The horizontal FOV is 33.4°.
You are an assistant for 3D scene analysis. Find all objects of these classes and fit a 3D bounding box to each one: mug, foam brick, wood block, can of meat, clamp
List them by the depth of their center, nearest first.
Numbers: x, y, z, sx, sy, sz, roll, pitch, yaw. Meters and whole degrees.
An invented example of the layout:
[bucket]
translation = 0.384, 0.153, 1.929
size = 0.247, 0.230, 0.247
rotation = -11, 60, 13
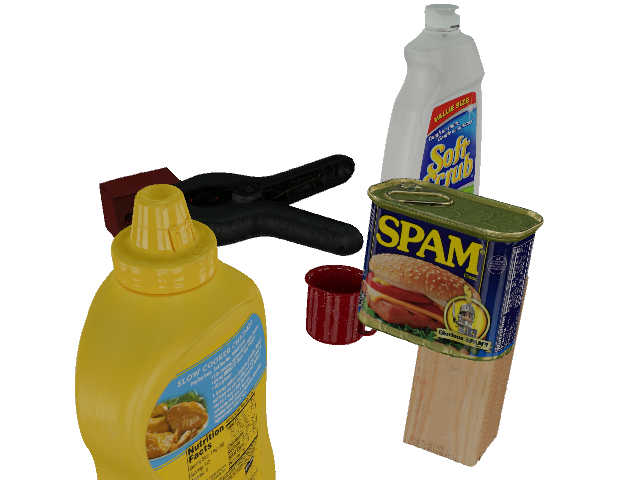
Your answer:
[can of meat]
translation = 0.074, 0.017, 0.637
size = 0.102, 0.084, 0.057
rotation = 18, 23, 30
[clamp]
translation = -0.048, -0.032, 0.827
size = 0.171, 0.039, 0.120
rotation = 4, 30, 6
[foam brick]
translation = -0.184, -0.037, 1.111
size = 0.078, 0.053, 0.051
rotation = -17, 30, -21
[wood block]
translation = 0.163, 0.135, 1.206
size = 0.090, 0.206, 0.090
rotation = 17, 22, 23
[mug]
translation = 0.032, 0.092, 1.438
size = 0.117, 0.081, 0.093
rotation = 18, 27, 30

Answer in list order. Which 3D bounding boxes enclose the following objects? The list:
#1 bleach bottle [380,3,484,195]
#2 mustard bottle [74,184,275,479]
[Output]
[bleach bottle]
translation = 0.099, -0.087, 0.977
size = 0.102, 0.251, 0.068
rotation = -11, 24, -26
[mustard bottle]
translation = -0.059, 0.065, 0.448
size = 0.058, 0.192, 0.096
rotation = 19, 35, 29
